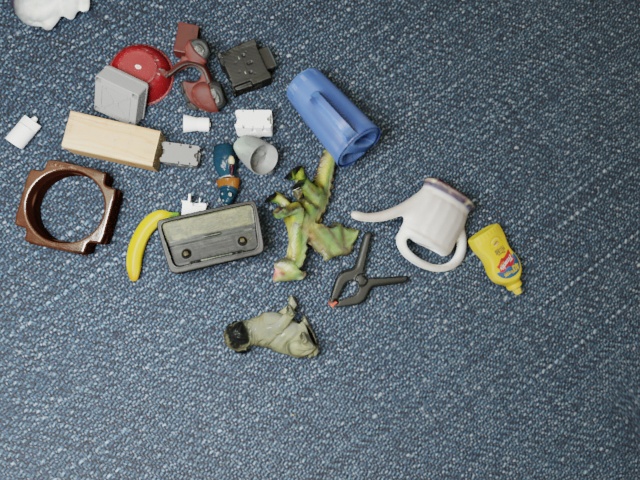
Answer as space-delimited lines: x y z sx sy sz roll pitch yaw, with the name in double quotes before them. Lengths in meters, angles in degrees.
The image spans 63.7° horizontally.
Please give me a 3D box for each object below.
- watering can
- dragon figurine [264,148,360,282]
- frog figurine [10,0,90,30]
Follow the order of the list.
"watering can" 0.256 -0.059 1.302 0.345 0.104 0.225 30 83 -23
"dragon figurine" 0.004 -0.065 1.300 0.240 0.122 0.416 49 66 -20
"frog figurine" -0.643 -0.569 1.233 0.159 0.125 0.135 15 117 -15
